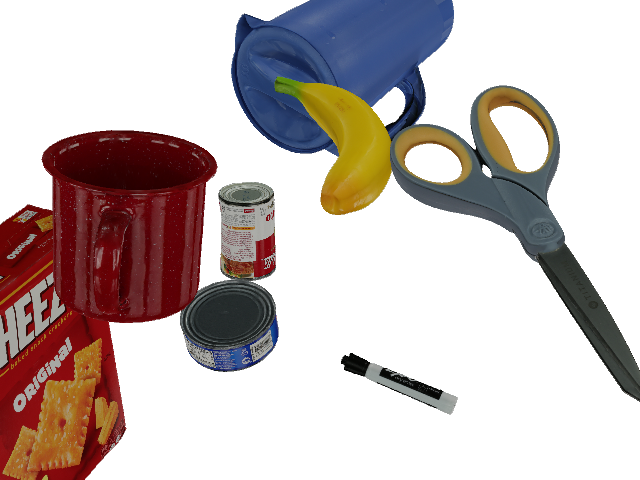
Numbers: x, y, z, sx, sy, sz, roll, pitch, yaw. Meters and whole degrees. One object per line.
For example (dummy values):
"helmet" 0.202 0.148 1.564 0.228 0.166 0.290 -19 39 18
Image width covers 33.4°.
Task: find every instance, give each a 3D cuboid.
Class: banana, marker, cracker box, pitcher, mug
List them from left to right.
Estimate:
"cracker box" -0.227 0.106 0.812 0.072 0.214 0.164 11 33 21
"mug" -0.106 -0.002 0.579 0.093 0.081 0.117 4 25 -5
"banana" 0.016 -0.066 0.741 0.069 0.037 0.198 -6 30 -10
"pitcher" 0.039 -0.189 1.084 0.145 0.149 0.242 15 39 35
"marker" 0.077 0.141 1.059 0.121 0.020 0.020 22 5 14

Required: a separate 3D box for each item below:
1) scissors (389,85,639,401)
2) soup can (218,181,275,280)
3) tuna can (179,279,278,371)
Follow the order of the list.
"scissors" 0.085 -0.004 0.509 0.096 0.201 0.016 -7 -43 6
"soup can" -0.088 -0.012 1.282 0.068 0.102 0.068 0 26 0
"tuna can" -0.080 0.076 0.953 0.086 0.034 0.086 -4 41 3
